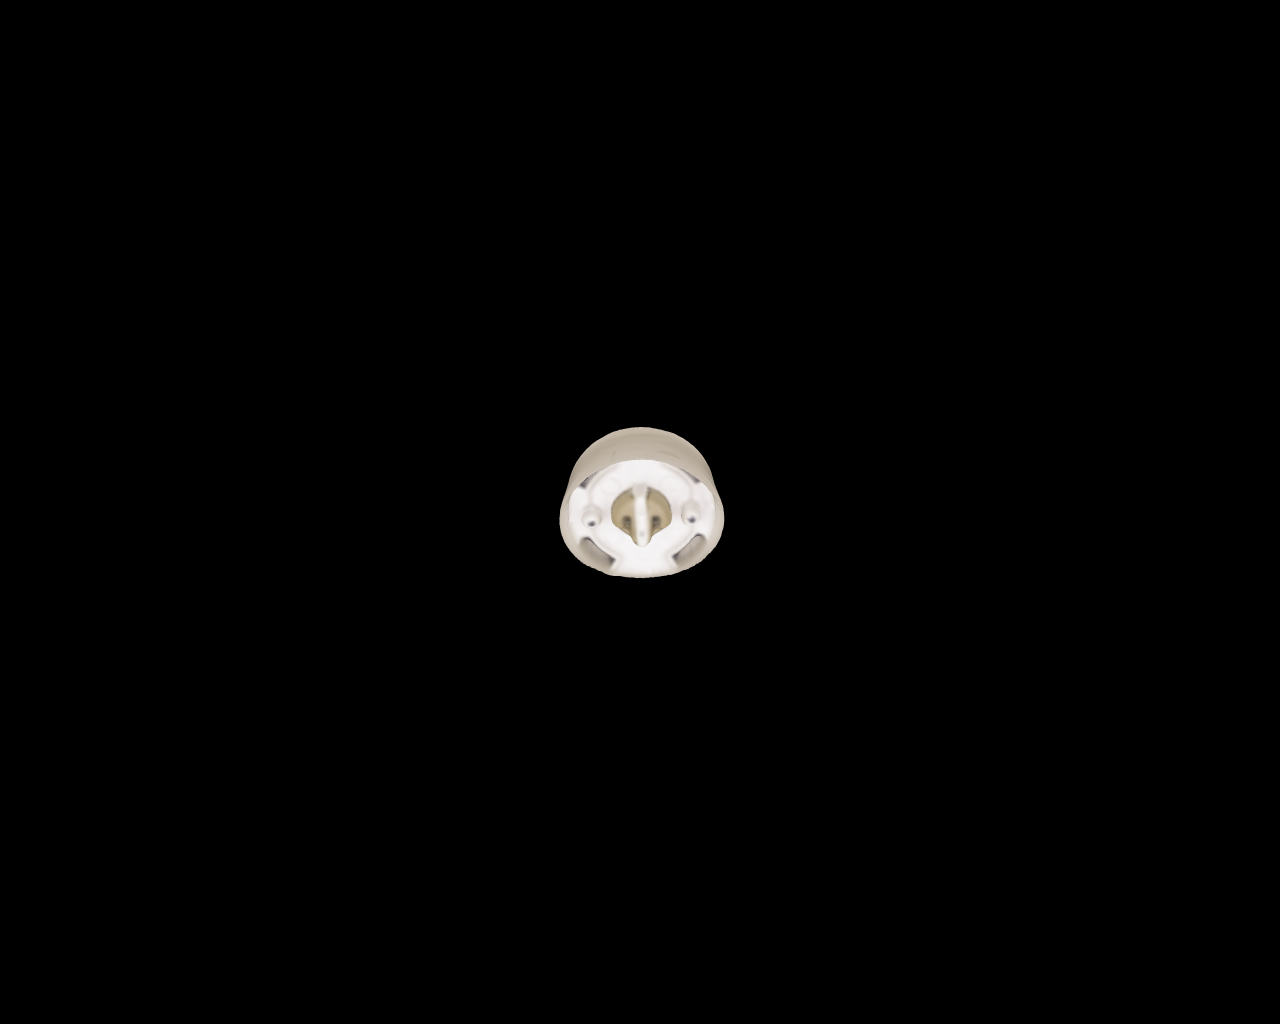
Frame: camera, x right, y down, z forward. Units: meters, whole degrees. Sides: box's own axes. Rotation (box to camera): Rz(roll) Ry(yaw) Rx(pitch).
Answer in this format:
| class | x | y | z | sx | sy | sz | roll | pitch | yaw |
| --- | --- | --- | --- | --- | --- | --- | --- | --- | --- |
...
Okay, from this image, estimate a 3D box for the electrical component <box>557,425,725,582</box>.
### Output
| class | x | y | z | sx | sy | sz | roll | pitch | yaw |
| --- | --- | --- | --- | --- | --- | --- | --- | --- | --- |
| electrical component | 0.001 | -0.003 | 0.650 | 0.099 | 0.099 | 0.064 | 0 | 30 | 0 |
